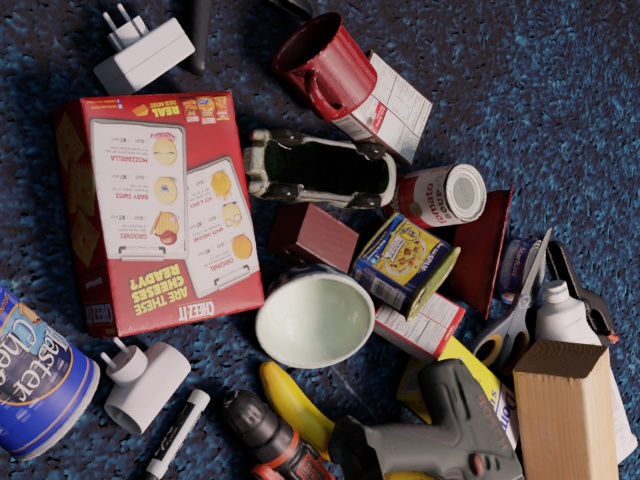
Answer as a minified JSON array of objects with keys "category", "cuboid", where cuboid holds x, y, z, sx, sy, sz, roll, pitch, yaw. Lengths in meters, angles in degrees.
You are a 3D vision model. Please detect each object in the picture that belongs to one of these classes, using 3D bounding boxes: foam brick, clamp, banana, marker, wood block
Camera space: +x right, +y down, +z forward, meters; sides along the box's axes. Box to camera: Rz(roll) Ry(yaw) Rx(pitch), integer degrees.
[{"category":"foam brick","cuboid":[-0.007,0.001,1.125,0.078,0.053,0.051,32,65,-31]},{"category":"clamp","cuboid":[0.326,0.097,1.396,0.171,0.039,0.120,46,69,-22]},{"category":"clamp","cuboid":[-0.115,-0.279,1.083,0.164,0.036,0.210,-41,106,-29]},{"category":"banana","cuboid":[0.005,0.195,1.125,0.197,0.037,0.069,33,46,-33]},{"category":"marker","cuboid":[-0.142,0.196,1.012,0.020,0.020,0.121,46,59,-26]},{"category":"wood block","cuboid":[0.297,0.233,1.280,0.090,0.091,0.206,-35,121,-51]}]

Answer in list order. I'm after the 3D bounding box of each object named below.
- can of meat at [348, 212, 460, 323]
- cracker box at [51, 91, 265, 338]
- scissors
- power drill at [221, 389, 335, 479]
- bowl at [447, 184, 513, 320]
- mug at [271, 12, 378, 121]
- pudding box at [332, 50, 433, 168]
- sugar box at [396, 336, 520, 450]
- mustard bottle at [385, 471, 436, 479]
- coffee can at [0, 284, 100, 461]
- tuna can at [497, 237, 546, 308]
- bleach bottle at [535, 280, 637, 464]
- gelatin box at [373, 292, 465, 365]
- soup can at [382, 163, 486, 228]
[{"category":"can of meat","cuboid":[0.092,0.028,1.176,0.084,0.057,0.102,33,55,15]},{"category":"cracker box","cuboid":[-0.150,-0.027,1.001,0.163,0.072,0.214,-10,91,-39]},{"category":"scissors","cuboid":[0.223,0.081,1.270,0.096,0.016,0.202,-12,122,-25]},{"category":"power drill","cuboid":[-0.069,0.264,1.038,0.184,0.057,0.187,50,57,-23]},{"category":"bowl","cuboid":[0.184,0.010,1.248,0.162,0.055,0.162,11,90,-81]},{"category":"mug","cuboid":[0.007,-0.174,1.129,0.081,0.093,0.117,48,27,-30]},{"category":"pudding box","cuboid":[0.071,-0.147,1.218,0.113,0.039,0.090,37,62,-32]},{"category":"sugar box","cuboid":[0.170,0.190,1.250,0.176,0.048,0.093,40,61,-27]},{"category":"mustard bottle","cuboid":[0.070,0.319,1.129,0.096,0.058,0.191,37,55,16]},{"category":"coffee can","cuboid":[-0.265,0.098,0.870,0.140,0.103,0.102,46,58,-25]},{"category":"tuna can","cuboid":[0.250,0.040,1.321,0.086,0.034,0.086,-30,125,-55]},{"category":"bleach bottle","cuboid":[0.329,0.167,1.352,0.102,0.068,0.251,-27,108,-34]},{"category":"gelatin box","cuboid":[0.107,0.089,1.197,0.089,0.030,0.073,31,60,7]},{"category":"soup can","cuboid":[0.129,-0.048,1.210,0.068,0.102,0.068,5,82,-39]}]
